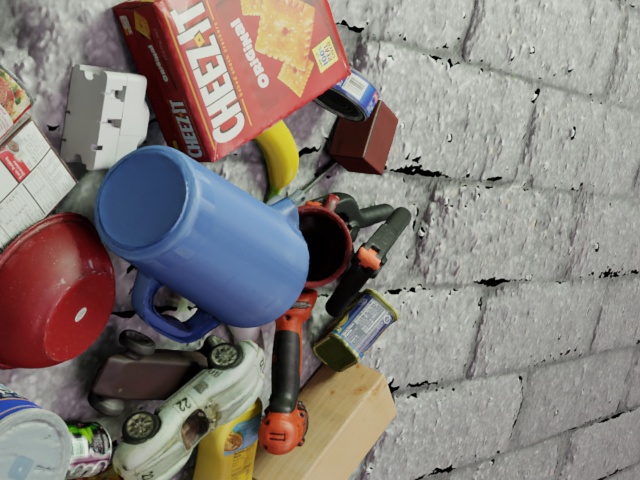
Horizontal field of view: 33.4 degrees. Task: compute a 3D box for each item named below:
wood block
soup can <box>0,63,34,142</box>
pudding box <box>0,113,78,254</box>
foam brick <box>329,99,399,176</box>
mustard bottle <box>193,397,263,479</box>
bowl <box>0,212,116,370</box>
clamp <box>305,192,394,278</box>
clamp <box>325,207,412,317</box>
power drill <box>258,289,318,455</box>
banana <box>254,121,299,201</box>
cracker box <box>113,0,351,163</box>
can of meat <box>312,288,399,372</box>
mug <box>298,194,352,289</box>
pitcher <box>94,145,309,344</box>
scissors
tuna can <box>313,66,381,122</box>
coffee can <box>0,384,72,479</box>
[{"bbox_3d":[0.000,0.259,1.377,0.205,0.090,0.091,-49,139,-28],"label":"wood block"},{"bbox_3d":[-0.288,-0.093,0.856,0.102,0.069,0.068,-55,141,-19],"label":"soup can"},{"bbox_3d":[-0.274,-0.044,0.923,0.113,0.039,0.090,-51,143,-21],"label":"pudding box"},{"bbox_3d":[0.053,-0.125,1.291,0.051,0.053,0.078,34,70,-52],"label":"foam brick"},{"bbox_3d":[-0.107,0.234,1.251,0.096,0.058,0.192,-12,115,-61],"label":"mustard bottle"},{"bbox_3d":[-0.237,0.058,0.972,0.161,0.055,0.162,-47,152,-34],"label":"bowl"},{"bbox_3d":[0.029,-0.003,1.339,0.171,0.039,0.120,17,90,-53],"label":"clamp"},{"bbox_3d":[0.052,0.032,1.261,0.164,0.036,0.210,-55,177,6],"label":"clamp"},{"bbox_3d":[-0.035,0.151,1.261,0.184,0.057,0.187,12,80,-87],"label":"power drill"},{"bbox_3d":[-0.068,-0.112,1.161,0.069,0.037,0.197,-58,142,-17],"label":"banana"},{"bbox_3d":[-0.077,-0.194,1.054,0.213,0.072,0.164,-38,119,-37],"label":"cracker box"},{"bbox_3d":[0.044,0.119,1.367,0.083,0.057,0.102,-47,180,-25],"label":"can of meat"},{"bbox_3d":[-0.008,0.002,1.224,0.081,0.093,0.117,108,4,-81],"label":"mug"},{"bbox_3d":[-0.119,0.007,1.038,0.242,0.145,0.149,38,46,-63],"label":"pitcher"},{"bbox_3d":[-0.029,-0.053,1.229,0.201,0.016,0.096,-48,170,-26],"label":"scissors"},{"bbox_3d":[0.024,-0.170,1.213,0.033,0.086,0.086,-61,143,-10],"label":"tuna can"},{"bbox_3d":[-0.295,0.168,0.906,0.102,0.141,0.103,-26,126,-44],"label":"coffee can"}]
